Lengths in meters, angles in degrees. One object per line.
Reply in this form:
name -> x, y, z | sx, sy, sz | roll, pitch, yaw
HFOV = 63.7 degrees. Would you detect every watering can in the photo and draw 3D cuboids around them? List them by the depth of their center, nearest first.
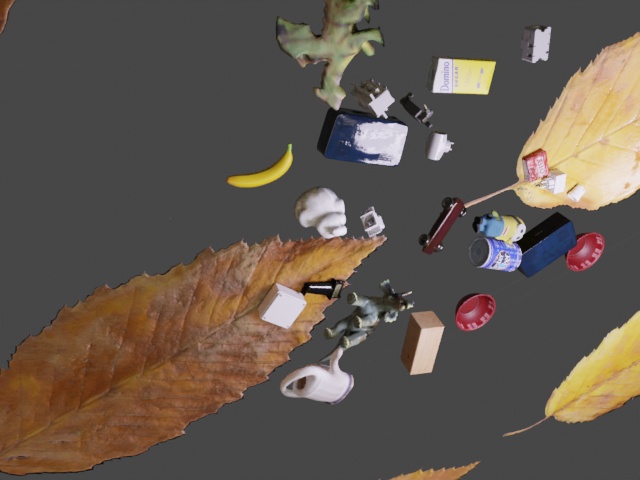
watering can -> 0.021, 0.459, 1.712 | 0.222, 0.106, 0.342 | 25, 132, -33

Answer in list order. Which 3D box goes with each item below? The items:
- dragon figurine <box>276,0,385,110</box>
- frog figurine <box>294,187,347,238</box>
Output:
dragon figurine -> 0.013, -0.507, 1.213 | 0.243, 0.125, 0.402 | -18, 122, 0
frog figurine -> 0.004, -0.071, 1.411 | 0.138, 0.162, 0.120 | -10, 120, -14
